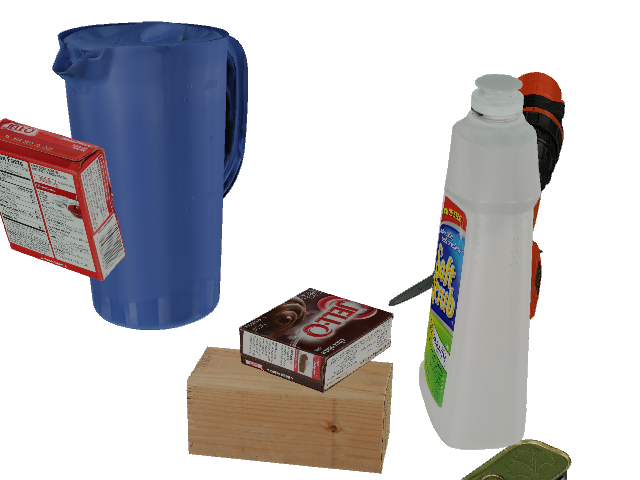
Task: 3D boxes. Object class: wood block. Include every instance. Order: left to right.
[{"bbox_3d":[-0.031,0.179,1.139,0.206,0.091,0.090,4,20,8],"label":"wood block"}]

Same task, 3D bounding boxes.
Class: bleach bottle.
[{"bbox_3d":[0.106,0.011,0.698,0.068,0.251,0.102,-3,30,-4],"label":"bleach bottle"}]

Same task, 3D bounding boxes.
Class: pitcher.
[{"bbox_3d":[-0.132,-0.058,0.883,0.149,0.243,0.145,-1,20,-5],"label":"pitcher"}]

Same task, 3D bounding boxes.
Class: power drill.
[{"bbox_3d":[0.168,-0.029,0.896,0.057,0.188,0.184,10,31,11],"label":"power drill"}]

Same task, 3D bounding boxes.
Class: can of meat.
[{"bbox_3d":[0.164,0.229,0.892,0.101,0.084,0.058,-24,28,-37],"label":"can of meat"}]

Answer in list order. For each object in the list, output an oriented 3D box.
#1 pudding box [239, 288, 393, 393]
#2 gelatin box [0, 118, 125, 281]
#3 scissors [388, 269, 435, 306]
[{"bbox_3d":[-0.003,0.084,0.925,0.090,0.039,0.113,14,26,30],"label":"pudding box"},{"bbox_3d":[-0.161,-0.025,0.649,0.073,0.089,0.030,17,45,21],"label":"gelatin box"},{"bbox_3d":[0.132,0.027,1.214,0.201,0.016,0.096,-11,41,-33],"label":"scissors"}]
